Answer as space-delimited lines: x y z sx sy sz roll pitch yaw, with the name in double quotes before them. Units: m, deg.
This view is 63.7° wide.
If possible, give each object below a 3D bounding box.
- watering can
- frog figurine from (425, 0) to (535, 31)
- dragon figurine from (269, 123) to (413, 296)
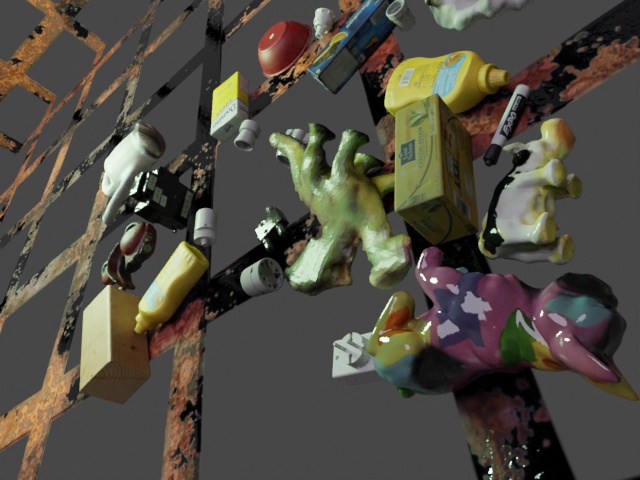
"watering can" -0.522 -0.196 1.419 0.223 0.102 0.355 -43 38 13
"frog figurine" 0.255 -0.388 0.805 0.160 0.120 0.140 21 65 15
"dragon figurine" 0.002 -0.039 0.776 0.413 0.121 0.243 20 85 51
